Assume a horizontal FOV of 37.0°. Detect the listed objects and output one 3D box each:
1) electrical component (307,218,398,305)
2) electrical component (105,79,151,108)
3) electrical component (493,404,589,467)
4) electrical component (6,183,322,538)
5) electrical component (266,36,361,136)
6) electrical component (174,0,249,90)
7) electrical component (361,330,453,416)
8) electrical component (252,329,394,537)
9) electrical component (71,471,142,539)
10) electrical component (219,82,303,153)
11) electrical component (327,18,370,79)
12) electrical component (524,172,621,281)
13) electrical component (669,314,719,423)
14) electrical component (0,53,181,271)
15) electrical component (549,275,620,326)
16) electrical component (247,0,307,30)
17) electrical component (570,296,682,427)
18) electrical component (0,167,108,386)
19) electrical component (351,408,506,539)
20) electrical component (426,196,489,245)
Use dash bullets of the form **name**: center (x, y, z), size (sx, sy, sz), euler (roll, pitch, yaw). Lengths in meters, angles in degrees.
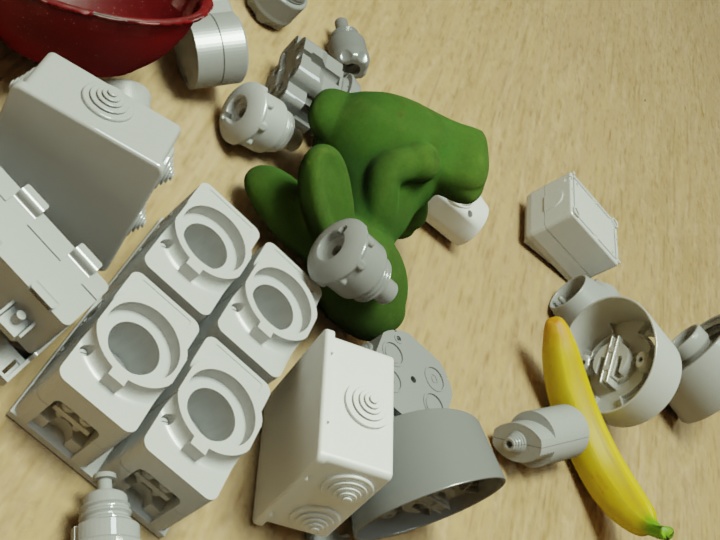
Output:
- **electrical component**: center (0.000, 0.000, 0.691), size (0.062, 0.048, 0.048), euler (40, 36, -39)
- **electrical component**: center (-0.151, -0.081, 0.678), size (0.044, 0.044, 0.065), euler (12, 57, -43)
- **electrical component**: center (0.136, 0.128, 0.823), size (0.081, 0.043, 0.043), euler (-1, 62, -49)
- **electrical component**: center (-0.099, 0.041, 0.617), size (0.105, 0.060, 0.186), euler (43, 37, -14)
- **electrical component**: center (-0.037, -0.139, 0.839), size (0.057, 0.058, 0.078), euler (31, 41, -24)
- **electrical component**: center (-0.137, -0.191, 0.776), size (0.074, 0.052, 0.138), euler (-13, 68, -24)
- **electrical component**: center (0.019, 0.084, 0.721), size (0.080, 0.051, 0.080), euler (29, 42, -30)
- **electrical component**: center (-0.020, 0.098, 0.628), size (0.048, 0.099, 0.099), euler (20, 46, -20)
- **electrical component**: center (-0.124, 0.137, 0.526), size (0.040, 0.040, 0.078), euler (19, 48, -38)
- **electrical component**: center (-0.069, -0.106, 0.788), size (0.062, 0.048, 0.048), euler (24, 45, -46)
- **electrical component**: center (-0.012, -0.194, 0.931), size (0.035, 0.035, 0.061), euler (21, 44, -37)
- **electrical component**: center (0.203, -0.033, 1.022), size (0.096, 0.061, 0.061), euler (43, 36, -28)
- **electrical component**: center (0.326, 0.086, 1.020), size (0.060, 0.108, 0.108), euler (47, 36, 0)
- **electrical component**: center (-0.158, -0.061, 0.601), size (0.100, 0.099, 0.048), euler (30, 37, -12)
- **electrical component**: center (0.219, 0.037, 0.991), size (0.077, 0.043, 0.079), euler (46, 36, -11)
- **electrical component**: center (-0.060, -0.231, 0.884), size (0.043, 0.062, 0.043), euler (29, 42, -30)
- **electrical component**: center (0.219, 0.080, 0.911), size (0.064, 0.099, 0.099), euler (37, 38, -31)
- **electrical component**: center (-0.193, -0.013, 0.550), size (0.121, 0.063, 0.078), euler (49, 36, -10)
- **electrical component**: center (0.039, 0.131, 0.667), size (0.099, 0.099, 0.064), euler (19, 42, -38)
- **electrical component**: center (0.070, -0.072, 0.911), size (0.077, 0.044, 0.079), euler (37, 42, -21)
